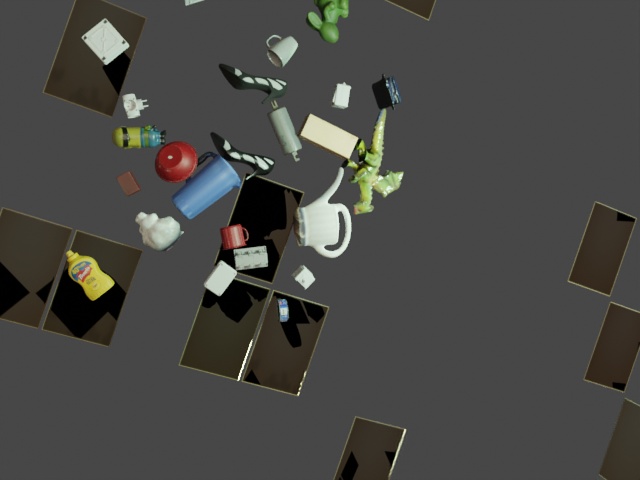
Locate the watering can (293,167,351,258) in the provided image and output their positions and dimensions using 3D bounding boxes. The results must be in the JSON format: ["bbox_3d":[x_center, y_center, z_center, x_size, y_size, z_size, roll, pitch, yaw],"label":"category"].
[{"bbox_3d":[0.006,-0.100,1.980,0.225,0.104,0.346,-5,97,-11],"label":"watering can"}]

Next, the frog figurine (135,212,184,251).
[{"bbox_3d":[-0.585,-0.040,1.849,0.136,0.125,0.157,-36,114,12],"label":"frog figurine"}]

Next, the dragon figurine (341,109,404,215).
[{"bbox_3d":[0.230,-0.286,2.038,0.240,0.123,0.411,32,89,-30],"label":"dragon figurine"}]
